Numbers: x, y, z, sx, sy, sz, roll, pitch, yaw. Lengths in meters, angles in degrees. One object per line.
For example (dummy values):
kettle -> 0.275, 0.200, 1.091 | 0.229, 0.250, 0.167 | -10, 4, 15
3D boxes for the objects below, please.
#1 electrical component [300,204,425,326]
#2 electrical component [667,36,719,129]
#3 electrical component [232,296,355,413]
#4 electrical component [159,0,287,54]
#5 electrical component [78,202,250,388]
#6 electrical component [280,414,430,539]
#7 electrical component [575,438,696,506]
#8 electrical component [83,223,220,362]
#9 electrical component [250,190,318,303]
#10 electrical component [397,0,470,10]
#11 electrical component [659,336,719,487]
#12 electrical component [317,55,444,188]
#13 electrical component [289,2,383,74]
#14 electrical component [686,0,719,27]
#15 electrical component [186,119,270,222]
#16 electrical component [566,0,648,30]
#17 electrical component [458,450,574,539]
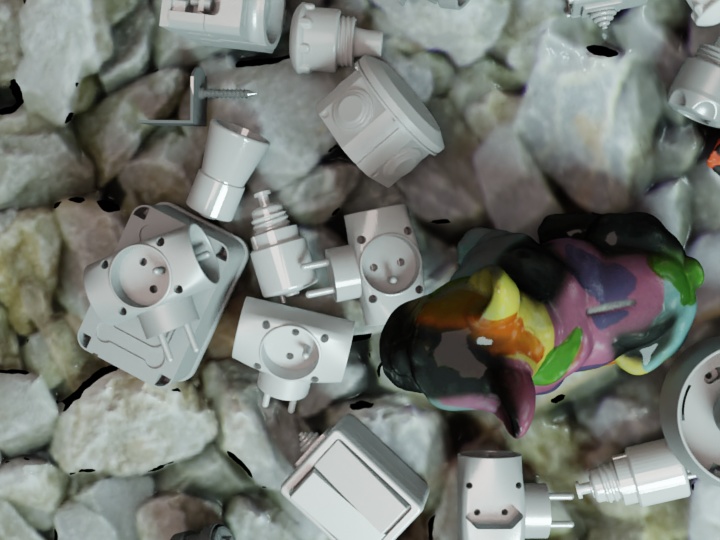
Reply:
electrical component -> 0.000, 0.000, 0.729 | 0.079, 0.044, 0.077 | -11, 92, -8
electrical component -> 0.228, -0.126, 0.690 | 0.043, 0.043, 0.062 | 27, 96, 7
electrical component -> -0.050, 0.064, 0.746 | 0.077, 0.044, 0.079 | 13, 113, -2
electrical component -> -0.080, -0.226, 0.711 | 0.062, 0.089, 0.150 | 9, 95, 9
electrical component -> -0.135, 0.016, 0.752 | 0.078, 0.057, 0.113 | 27, 98, 7
electrical component -> -0.008, 0.147, 0.737 | 0.096, 0.061, 0.061 | 43, 99, 4
electrical component -> 0.183, 0.137, 0.715 | 0.078, 0.040, 0.040 | -16, 91, 10
electrical component -> -0.129, 0.020, 0.698 | 0.077, 0.044, 0.079 | -21, 90, 10
electrical component -> -0.057, -0.016, 0.746 | 0.040, 0.040, 0.078 | -17, 91, 10
electrical component -> 0.050, -0.203, 0.714 | 0.055, 0.048, 0.066 | 29, 98, 14
electrical component -> 0.242, 0.091, 0.683 | 0.099, 0.064, 0.099 | 0, 85, 4
electrical component -> 0.014, -0.098, 0.710 | 0.051, 0.080, 0.080 | -39, 87, 15
electrical component -> -0.016, -0.155, 0.729 | 0.062, 0.048, 0.048 | 5, 94, 2
electrical component -> 0.223, -0.191, 0.687 | 0.048, 0.048, 0.062 | -31, 81, 10
electrical component -> -0.095, -0.067, 0.749 | 0.044, 0.044, 0.065 | 25, 102, 7
electrical component -> 0.159, -0.203, 0.687 | 0.061, 0.062, 0.096 | -9, 92, 10
electrical component -> 0.106, 0.163, 0.728 | 0.079, 0.043, 0.077 | 0, 88, -2
